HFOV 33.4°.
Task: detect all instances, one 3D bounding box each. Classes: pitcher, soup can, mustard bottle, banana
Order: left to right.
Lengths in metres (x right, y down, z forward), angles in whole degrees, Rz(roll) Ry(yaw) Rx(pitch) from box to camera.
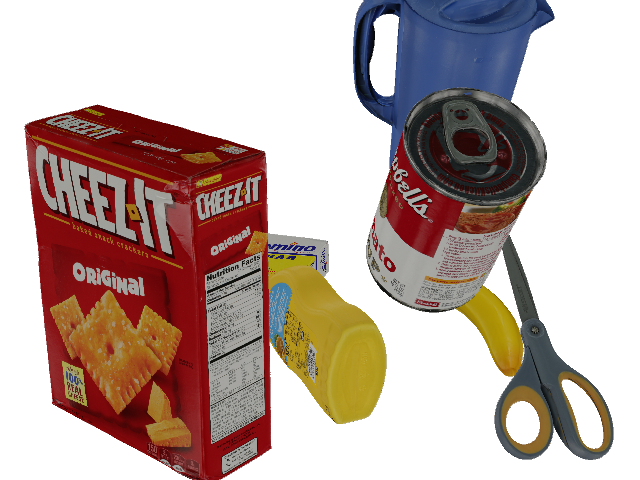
[{"bbox_3d":[-0.011,0.076,0.956,0.058,0.096,0.192,-11,27,-24],"label":"mustard bottle"},{"bbox_3d":[0.124,-0.155,1.085,0.149,0.243,0.144,37,54,27],"label":"pitcher"},{"bbox_3d":[0.064,-0.017,0.531,0.068,0.068,0.102,0,-33,-10],"label":"soup can"},{"bbox_3d":[0.157,0.077,1.120,0.069,0.037,0.198,-39,41,-14],"label":"banana"}]

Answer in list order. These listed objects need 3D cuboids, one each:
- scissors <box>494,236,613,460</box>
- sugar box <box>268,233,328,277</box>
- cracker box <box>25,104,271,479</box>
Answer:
[{"bbox_3d":[0.153,0.085,0.830,0.096,0.202,0.016,-21,-27,-15],"label":"scissors"},{"bbox_3d":[-0.061,0.045,1.137,0.093,0.048,0.176,6,27,17],"label":"sugar box"},{"bbox_3d":[-0.115,0.033,0.705,0.164,0.214,0.071,18,29,37],"label":"cracker box"}]
